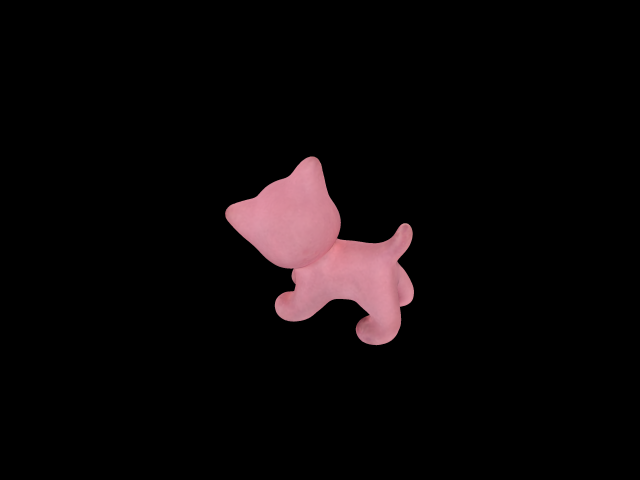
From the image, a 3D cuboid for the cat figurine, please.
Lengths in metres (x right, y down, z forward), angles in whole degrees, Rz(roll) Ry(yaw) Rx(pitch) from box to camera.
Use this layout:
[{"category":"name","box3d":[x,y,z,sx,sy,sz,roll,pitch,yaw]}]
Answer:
[{"category":"cat figurine","box3d":[0.004,0.001,0.400,0.127,0.118,0.067,11,39,14]}]
